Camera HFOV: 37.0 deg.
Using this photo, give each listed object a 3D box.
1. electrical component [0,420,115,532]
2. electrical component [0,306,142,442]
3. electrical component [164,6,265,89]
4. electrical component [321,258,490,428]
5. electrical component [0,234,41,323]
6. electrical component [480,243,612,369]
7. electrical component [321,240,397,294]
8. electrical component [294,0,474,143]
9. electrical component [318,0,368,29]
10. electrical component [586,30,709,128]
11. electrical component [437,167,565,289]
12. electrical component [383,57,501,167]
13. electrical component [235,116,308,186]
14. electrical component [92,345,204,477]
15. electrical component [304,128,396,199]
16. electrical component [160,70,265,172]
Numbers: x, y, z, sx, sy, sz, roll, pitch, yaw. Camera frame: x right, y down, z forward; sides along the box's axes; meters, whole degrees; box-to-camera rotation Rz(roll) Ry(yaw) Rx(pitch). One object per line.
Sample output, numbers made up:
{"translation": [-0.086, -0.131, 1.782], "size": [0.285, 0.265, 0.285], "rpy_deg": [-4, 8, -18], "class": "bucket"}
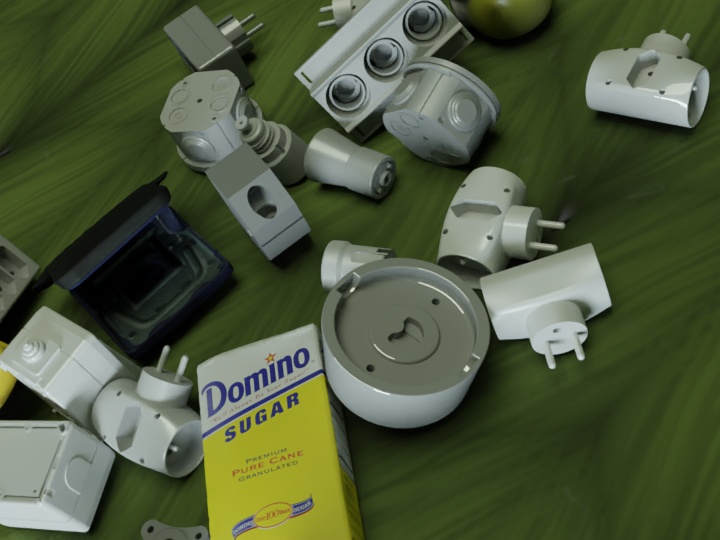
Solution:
{"translation": [-0.229, 0.146, 0.758], "size": [0.096, 0.061, 0.061], "rpy_deg": [-4, 55, 29], "class": "electrical component"}
{"translation": [-0.208, 0.069, 0.776], "size": [0.062, 0.096, 0.061], "rpy_deg": [24, 68, 34], "class": "electrical component"}
{"translation": [-0.121, -0.204, 0.969], "size": [0.076, 0.047, 0.083], "rpy_deg": [-36, 50, -5], "class": "electrical component"}
{"translation": [0.027, 0.052, 0.706], "size": [0.108, 0.060, 0.108], "rpy_deg": [3, 52, -3], "class": "electrical component"}
{"translation": [-0.318, 0.022, 0.886], "size": [0.076, 0.047, 0.083], "rpy_deg": [-22, 33, 47], "class": "electrical component"}
{"translation": [0.125, 0.028, 0.701], "size": [0.077, 0.043, 0.079], "rpy_deg": [-18, 52, 10], "class": "electrical component"}
{"translation": [0.000, 0.000, 0.777], "size": [0.046, 0.040, 0.040], "rpy_deg": [5, 58, 18], "class": "electrical component"}
{"translation": [0.018, -0.174, 0.858], "size": [0.121, 0.079, 0.063], "rpy_deg": [-42, 21, 13], "class": "electrical component"}
{"translation": [0.001, -0.227, 0.936], "size": [0.079, 0.043, 0.077], "rpy_deg": [-7, 54, 18], "class": "electrical component"}
{"translation": [0.217, -0.146, 0.787], "size": [0.077, 0.043, 0.079], "rpy_deg": [17, 64, 31], "class": "electrical component"}
{"translation": [0.102, -0.027, 0.750], "size": [0.079, 0.043, 0.077], "rpy_deg": [9, 60, 27], "class": "electrical component"}
{"translation": [0.061, -0.119, 0.811], "size": [0.080, 0.080, 0.051], "rpy_deg": [20, 71, 33], "class": "electrical component"}
{"translation": [-0.071, -0.098, 0.856], "size": [0.040, 0.078, 0.040], "rpy_deg": [-15, 60, 28], "class": "electrical component"}
{"translation": [-0.141, 0.093, 0.754], "size": [0.077, 0.043, 0.079], "rpy_deg": [23, 95, 33], "class": "electrical component"}
{"translation": [-0.005, -0.080, 0.836], "size": [0.065, 0.044, 0.044], "rpy_deg": [23, 67, 29], "class": "electrical component"}
{"translation": [-0.125, -0.127, 0.912], "size": [0.080, 0.051, 0.080], "rpy_deg": [-11, 53, 15], "class": "electrical component"}
